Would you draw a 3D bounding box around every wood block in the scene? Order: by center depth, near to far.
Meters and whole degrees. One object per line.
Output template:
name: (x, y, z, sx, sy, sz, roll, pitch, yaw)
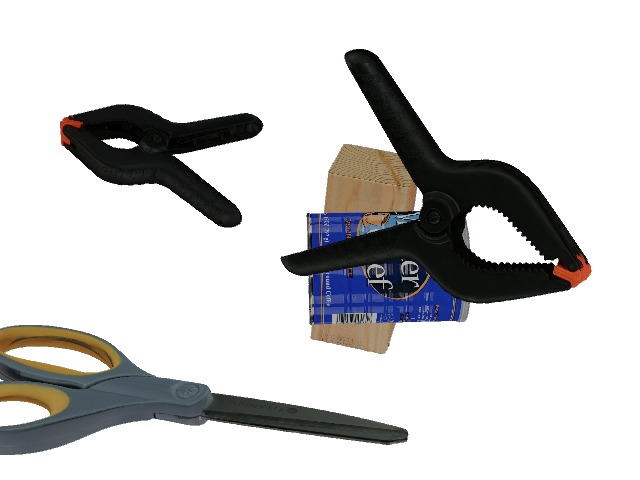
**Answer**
wood block: (0.050, 0.010, 1.187, 0.090, 0.206, 0.090, 11, 27, 9)

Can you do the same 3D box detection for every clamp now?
clamp: (0.078, -0.028, 0.701, 0.210, 0.165, 0.036, 18, 17, 24)
clamp: (-0.131, -0.082, 0.909, 0.171, 0.120, 0.039, 21, -43, 0)

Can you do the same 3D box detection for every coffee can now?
coffee can: (0.059, 0.024, 0.963, 0.140, 0.103, 0.103, -1, 0, 0)

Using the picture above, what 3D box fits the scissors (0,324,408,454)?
scissors: (-0.073, 0.077, 0.454, 0.202, 0.016, 0.096, 14, 29, 24)
